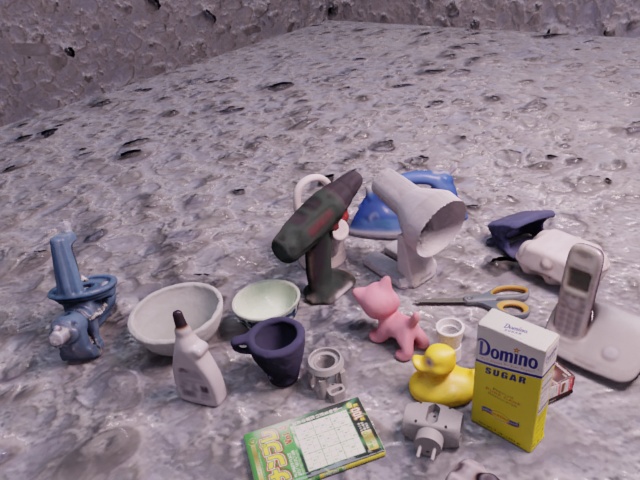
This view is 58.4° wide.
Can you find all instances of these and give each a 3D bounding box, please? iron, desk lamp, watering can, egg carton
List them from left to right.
[{"bbox_3d":[0.001,-0.039,1.151,0.172,0.194,0.101,17,39,35],"label":"watering can"},{"bbox_3d":[0.182,-0.087,1.239,0.258,0.142,0.118,-7,31,1],"label":"iron"},{"bbox_3d":[0.165,-0.018,1.059,0.118,0.214,0.202,-26,35,-27],"label":"desk lamp"},{"bbox_3d":[0.439,0.038,1.044,0.107,0.069,0.149,-27,36,-28],"label":"egg carton"}]

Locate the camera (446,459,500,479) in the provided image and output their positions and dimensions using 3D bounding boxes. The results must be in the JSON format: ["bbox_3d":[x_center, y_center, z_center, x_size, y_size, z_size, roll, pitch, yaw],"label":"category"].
[{"bbox_3d":[0.176,0.321,0.608,0.142,0.101,0.137,22,42,40],"label":"camera"}]

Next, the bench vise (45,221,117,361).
[{"bbox_3d":[-0.425,0.089,1.013,0.121,0.220,0.207,-16,32,-13],"label":"bench vise"}]

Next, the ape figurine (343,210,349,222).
[{"bbox_3d":[0.029,-0.066,1.288,0.078,0.092,0.075,-24,34,-24],"label":"ape figurine"}]

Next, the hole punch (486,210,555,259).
[{"bbox_3d":[0.396,-0.027,1.140,0.109,0.091,0.100,-17,32,-15],"label":"hole punch"}]

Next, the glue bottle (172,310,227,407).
[{"bbox_3d":[-0.193,0.175,0.862,0.078,0.173,0.037,6,34,22],"label":"glue bottle"}]

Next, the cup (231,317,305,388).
[{"bbox_3d":[-0.076,0.184,0.898,0.117,0.095,0.091,-5,31,5],"label":"cup"}]

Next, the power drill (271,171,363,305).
[{"bbox_3d":[0.010,0.004,1.064,0.075,0.209,0.230,18,40,36],"label":"power drill"}]

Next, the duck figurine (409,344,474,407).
[{"bbox_3d":[0.181,0.191,0.836,0.104,0.086,0.077,-1,32,12],"label":"duck figurine"}]

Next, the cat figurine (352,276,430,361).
[{"bbox_3d":[0.115,0.118,0.940,0.067,0.118,0.127,-30,37,-31],"label":"cat figurine"}]

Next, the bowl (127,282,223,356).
[{"bbox_3d":[-0.246,0.151,1.011,0.167,0.075,0.167,-6,31,4],"label":"bowl"}]

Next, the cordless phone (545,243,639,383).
[{"bbox_3d":[0.411,0.103,0.832,0.147,0.185,0.094,23,43,40],"label":"cordless phone"}]
